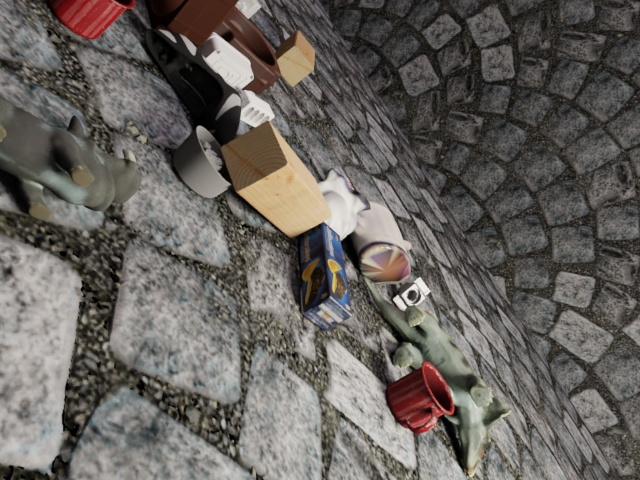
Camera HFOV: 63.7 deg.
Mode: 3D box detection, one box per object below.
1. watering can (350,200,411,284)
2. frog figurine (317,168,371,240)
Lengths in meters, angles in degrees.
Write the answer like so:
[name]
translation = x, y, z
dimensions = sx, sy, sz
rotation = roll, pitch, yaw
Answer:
[watering can]
translation = 0.152, 0.007, 1.201
dimensions = 0.103, 0.230, 0.343
rotation = -34, -45, 22
[frog figurine]
translation = 0.003, -0.051, 1.022
dimensions = 0.122, 0.136, 0.162
rotation = -9, 28, 52
